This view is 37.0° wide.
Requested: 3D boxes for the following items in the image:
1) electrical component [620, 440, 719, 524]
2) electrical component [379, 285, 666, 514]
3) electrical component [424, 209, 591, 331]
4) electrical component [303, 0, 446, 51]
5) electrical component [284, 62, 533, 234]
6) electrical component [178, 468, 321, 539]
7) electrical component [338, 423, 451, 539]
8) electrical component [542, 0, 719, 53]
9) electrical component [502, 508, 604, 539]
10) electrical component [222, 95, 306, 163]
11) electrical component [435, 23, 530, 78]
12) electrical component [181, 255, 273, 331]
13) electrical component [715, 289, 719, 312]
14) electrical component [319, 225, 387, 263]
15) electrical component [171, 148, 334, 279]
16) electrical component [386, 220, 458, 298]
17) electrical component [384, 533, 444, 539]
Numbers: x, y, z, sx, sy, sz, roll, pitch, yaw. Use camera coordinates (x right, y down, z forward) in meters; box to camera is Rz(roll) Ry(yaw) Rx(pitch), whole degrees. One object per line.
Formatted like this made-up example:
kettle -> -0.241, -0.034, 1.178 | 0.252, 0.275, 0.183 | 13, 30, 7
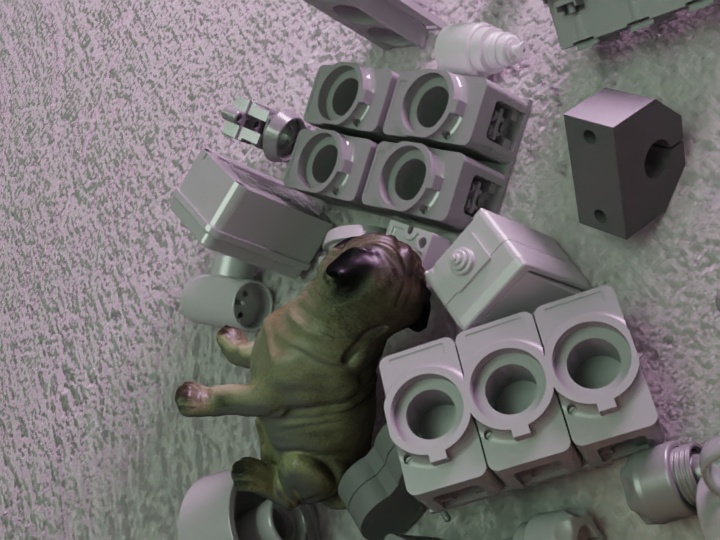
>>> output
electrical component -> 0.182, 0.116, 0.604 | 0.062, 0.043, 0.043 | -27, 59, 36
electrical component -> 0.096, 0.078, 0.648 | 0.150, 0.061, 0.089 | -19, 61, 12
electrical component -> 0.093, 0.009, 0.691 | 0.061, 0.096, 0.061 | -50, 50, 22
electrical component -> 0.003, -0.226, 0.843 | 0.079, 0.121, 0.063 | 9, 81, 47
electrical component -> 0.027, -0.095, 0.820 | 0.186, 0.060, 0.105 | 16, 89, 47
electrical component -> -0.075, 0.194, 0.798 | 0.060, 0.108, 0.108 | -27, 58, 30
electrical component -> 0.048, 0.136, 0.728 | 0.138, 0.052, 0.073 | -53, 46, 18
electrical component -> 0.179, -0.186, 0.687 | 0.121, 0.079, 0.063 | -12, 97, 43
electrical component -> 0.114, 0.170, 0.656 | 0.062, 0.043, 0.043 | -21, 63, 42
electrical component -> -0.081, -0.123, 0.942 | 0.055, 0.066, 0.048 | 26, 96, 27
electrical component -> 0.091, -0.161, 0.791 | 0.078, 0.040, 0.040 | 13, 86, 47
electrical component -> -0.113, 0.011, 0.940 | 0.077, 0.044, 0.079 | 4, 79, 46
electrical component -> 0.241, 0.025, 0.566 | 0.095, 0.054, 0.059 | 42, 107, 45
electrical component -> 0.000, 0.000, 0.819 | 0.078, 0.058, 0.057 | -16, 68, 46
electrical component -> -0.089, -0.045, 0.884 | 0.057, 0.113, 0.078 | -58, 45, 12
electrical component -> 0.049, -0.007, 0.771 | 0.066, 0.055, 0.048 | 21, 92, 47
electrical component -> 0.072, 0.229, 0.666 | 0.150, 0.062, 0.089 | 10, 84, 47
